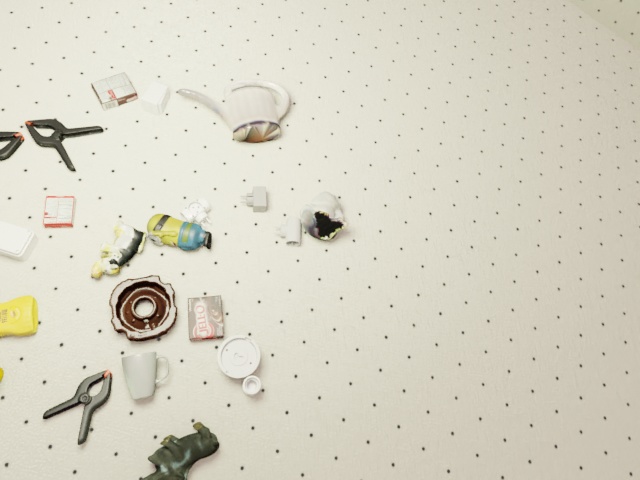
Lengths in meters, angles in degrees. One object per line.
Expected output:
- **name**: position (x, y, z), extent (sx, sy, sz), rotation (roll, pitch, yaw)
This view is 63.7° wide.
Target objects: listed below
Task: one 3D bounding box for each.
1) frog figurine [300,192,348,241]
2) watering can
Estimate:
- **frog figurine**: position (0.005, -0.078, 1.543), extent (0.137, 0.120, 0.163), rotation (4, 31, -16)
- **watering can**: position (-0.258, -0.407, 1.624), extent (0.348, 0.228, 0.102), rotation (-9, -21, -15)
